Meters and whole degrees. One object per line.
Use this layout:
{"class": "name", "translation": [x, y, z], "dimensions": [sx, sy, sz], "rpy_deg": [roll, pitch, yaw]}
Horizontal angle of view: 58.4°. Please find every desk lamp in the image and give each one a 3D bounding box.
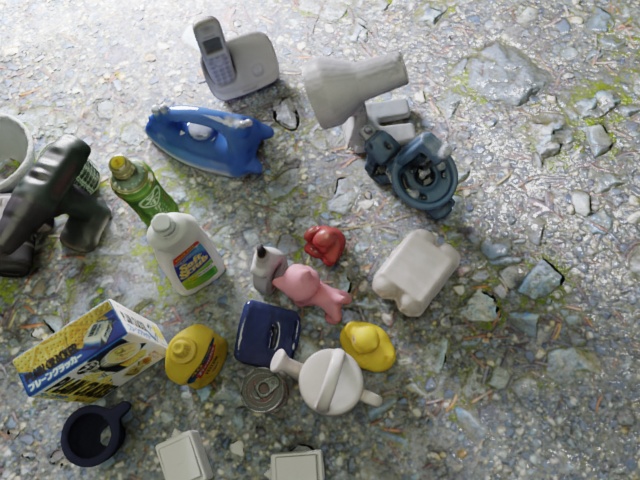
{"class": "desk lamp", "translation": [0.075, -0.250, 1.022], "dimensions": [0.203, 0.213, 0.118], "rpy_deg": [-10, 72, -1]}

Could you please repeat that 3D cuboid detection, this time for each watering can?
{"class": "watering can", "translation": [0.009, 0.219, 0.882], "dimensions": [0.173, 0.194, 0.101], "rpy_deg": [-1, 72, 2]}

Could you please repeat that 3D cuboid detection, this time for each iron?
{"class": "iron", "translation": [-0.224, -0.206, 1.055], "dimensions": [0.258, 0.141, 0.119], "rpy_deg": [12, 73, 6]}

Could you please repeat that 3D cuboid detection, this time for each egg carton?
{"class": "egg carton", "translation": [0.166, 0.055, 0.996], "dimensions": [0.107, 0.069, 0.150], "rpy_deg": [36, 77, 12]}

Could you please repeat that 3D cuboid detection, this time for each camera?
{"class": "camera", "translation": [-0.568, -0.006, 1.023], "dimensions": [0.143, 0.101, 0.137], "rpy_deg": [-4, 72, 1]}

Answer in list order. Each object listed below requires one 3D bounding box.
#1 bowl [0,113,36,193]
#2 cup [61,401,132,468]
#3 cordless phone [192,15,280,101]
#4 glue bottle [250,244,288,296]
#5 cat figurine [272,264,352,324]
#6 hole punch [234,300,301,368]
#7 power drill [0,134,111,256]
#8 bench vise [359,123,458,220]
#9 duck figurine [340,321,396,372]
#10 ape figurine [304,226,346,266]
{"class": "bowl", "translation": [-0.611, -0.152, 1.086], "dimensions": [0.167, 0.075, 0.167], "rpy_deg": [-1, 72, 2]}
{"class": "cup", "translation": [-0.341, 0.304, 0.919], "dimensions": [0.118, 0.095, 0.091], "rpy_deg": [-43, 75, -11]}
{"class": "cordless phone", "translation": [-0.159, -0.358, 1.079], "dimensions": [0.147, 0.185, 0.094], "rpy_deg": [-25, 73, -6]}
{"class": "glue bottle", "translation": [-0.090, 0.039, 0.955], "dimensions": [0.037, 0.173, 0.078], "rpy_deg": [22, 74, 9]}
{"class": "cat figurine", "translation": [-0.011, 0.083, 0.967], "dimensions": [0.127, 0.118, 0.067], "rpy_deg": [23, 74, 9]}
{"class": "hole punch", "translation": [-0.085, 0.160, 0.959], "dimensions": [0.101, 0.091, 0.109], "rpy_deg": [9, 73, 5]}
{"class": "power drill", "translation": [-0.444, -0.054, 0.978], "dimensions": [0.075, 0.208, 0.230], "rpy_deg": [16, 73, 7]}
{"class": "bench vise", "translation": [0.147, -0.131, 0.978], "dimensions": [0.207, 0.220, 0.121], "rpy_deg": [23, 74, 9]}
{"class": "duck figurine", "translation": [0.080, 0.173, 0.952], "dimensions": [0.104, 0.086, 0.077], "rpy_deg": [38, 77, 13]}
{"class": "ape figurine", "translation": [0.009, 0.004, 1.006], "dimensions": [0.076, 0.092, 0.078], "rpy_deg": [-20, 72, -4]}
